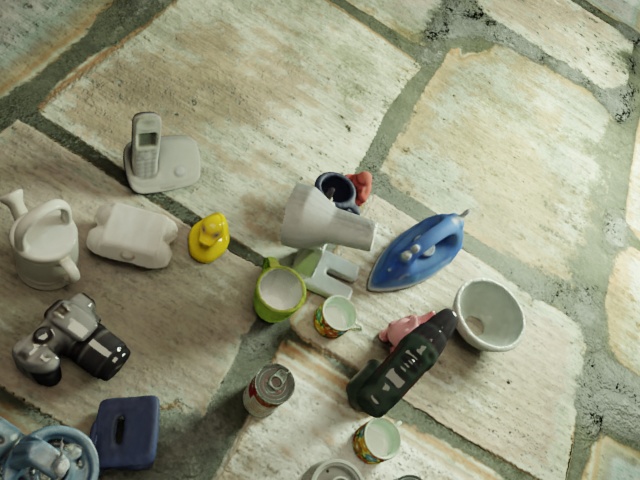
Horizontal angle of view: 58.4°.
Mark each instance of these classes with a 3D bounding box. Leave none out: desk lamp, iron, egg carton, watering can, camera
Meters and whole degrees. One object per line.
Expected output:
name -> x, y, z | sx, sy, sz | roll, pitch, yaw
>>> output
desk lamp -> 0.010, 0.004, 1.093 | 0.203, 0.213, 0.118 | 24, 55, -7
iron -> 0.215, 0.018, 1.212 | 0.259, 0.141, 0.118 | -31, 76, -33
egg carton -> -0.341, -0.005, 1.046 | 0.150, 0.069, 0.107 | 14, 57, -14
watering can -> -0.451, -0.006, 0.926 | 0.173, 0.194, 0.101 | 28, 55, -4
camera -> -0.383, 0.170, 0.906 | 0.137, 0.100, 0.143 | 36, 55, 2

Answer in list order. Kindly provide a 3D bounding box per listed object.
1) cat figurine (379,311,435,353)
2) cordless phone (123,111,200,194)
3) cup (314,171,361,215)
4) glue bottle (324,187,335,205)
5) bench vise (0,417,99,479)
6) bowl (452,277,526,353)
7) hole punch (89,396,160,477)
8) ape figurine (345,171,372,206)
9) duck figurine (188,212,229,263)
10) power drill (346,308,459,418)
cat figurine -> 0.175, 0.176, 1.116 | 0.128, 0.117, 0.067 | -27, 73, -32
cordless phone -> -0.297, -0.175, 1.093 | 0.148, 0.185, 0.094 | -16, 68, -28
cup -> 0.030, -0.076, 1.221 | 0.117, 0.095, 0.092 | 42, 55, 6
glue bottle -> -0.003, -0.054, 1.147 | 0.078, 0.173, 0.037 | 1, 61, -21
bench vise -> -0.392, 0.296, 0.755 | 0.208, 0.219, 0.121 | 17, 56, -11
bowl -> 0.345, 0.169, 1.216 | 0.168, 0.074, 0.167 | 10, 58, -16
hole punch -> -0.297, 0.297, 0.872 | 0.101, 0.091, 0.108 | 7, 59, -18
ape figurine -> 0.085, -0.121, 1.272 | 0.076, 0.092, 0.077 | -14, 67, -28
duck figurine -> -0.207, -0.017, 1.097 | 0.077, 0.086, 0.104 | 24, 55, -7
power drill -> 0.133, 0.228, 1.014 | 0.075, 0.208, 0.230 | 44, 55, 7
